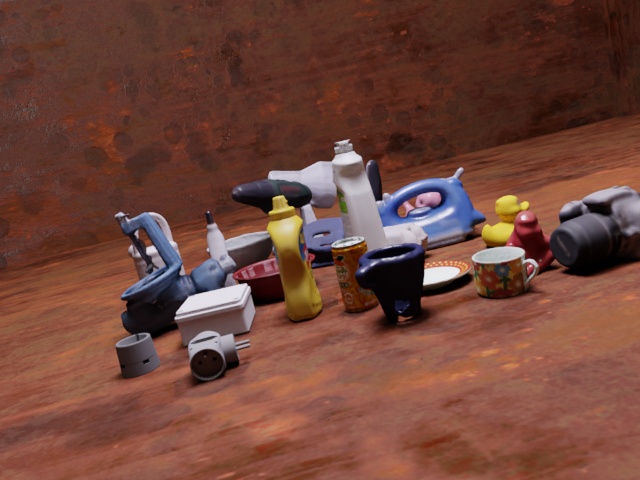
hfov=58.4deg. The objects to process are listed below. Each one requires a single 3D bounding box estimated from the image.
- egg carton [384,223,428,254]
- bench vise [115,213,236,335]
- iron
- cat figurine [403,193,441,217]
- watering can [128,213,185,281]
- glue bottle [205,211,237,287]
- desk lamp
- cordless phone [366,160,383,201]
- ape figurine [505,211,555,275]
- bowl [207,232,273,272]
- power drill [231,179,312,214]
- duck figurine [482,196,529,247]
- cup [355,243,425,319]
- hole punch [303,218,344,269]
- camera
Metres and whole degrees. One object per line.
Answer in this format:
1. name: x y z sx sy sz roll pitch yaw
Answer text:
1. egg carton: 0.128 0.015 1.095 0.150 0.069 0.107 -8 11 26
2. bench vise: -0.265 0.043 1.013 0.208 0.220 0.121 -18 11 -25
3. iron: 0.199 -0.055 1.184 0.258 0.141 0.118 -14 10 -4
4. cat figurine: 0.237 -0.075 1.315 0.067 0.118 0.127 -20 12 -35
5. watering can: -0.365 0.037 1.261 0.172 0.194 0.101 -9 11 25
6. glue bottle: -0.213 0.023 1.200 0.037 0.173 0.078 -15 10 -10
7. desk lamp: -0.043 -0.085 1.467 0.203 0.214 0.117 -15 10 -13
8. cordless phone: 0.125 -0.097 1.393 0.094 0.185 0.148 -10 10 18
9. ape figurine: 0.310 0.002 0.855 0.077 0.092 0.076 -10 10 19
10. bowl: -0.183 0.035 1.382 0.167 0.075 0.167 -13 10 3
11. power drill: -0.092 -0.041 1.297 0.075 0.208 0.230 -6 12 37
12. duck figurine: 0.345 -0.038 1.054 0.104 0.086 0.077 -15 10 -11
13. cup: 0.098 0.064 0.782 0.091 0.095 0.118 -3 14 46
14. hole punch: 0.011 0.004 1.247 0.108 0.091 0.101 -11 10 15
15. camera: 0.393 -0.018 0.833 0.137 0.101 0.143 -16 10 -18
